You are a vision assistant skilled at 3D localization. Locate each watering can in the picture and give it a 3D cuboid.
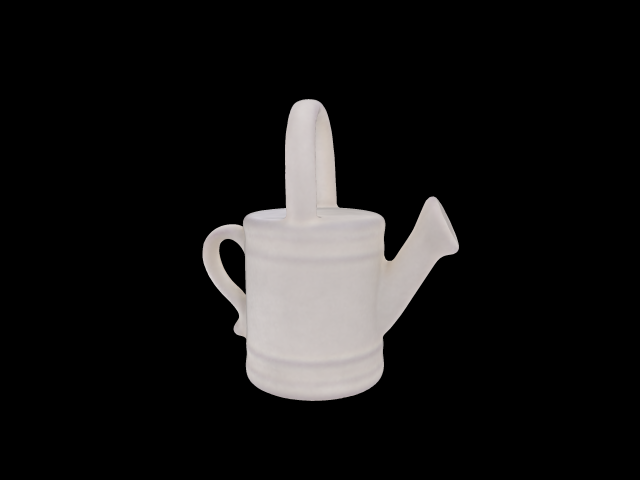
[{"bbox_3d":[0.004,0.001,0.402,0.173,0.194,0.101,-2,9,-9],"label":"watering can"}]
